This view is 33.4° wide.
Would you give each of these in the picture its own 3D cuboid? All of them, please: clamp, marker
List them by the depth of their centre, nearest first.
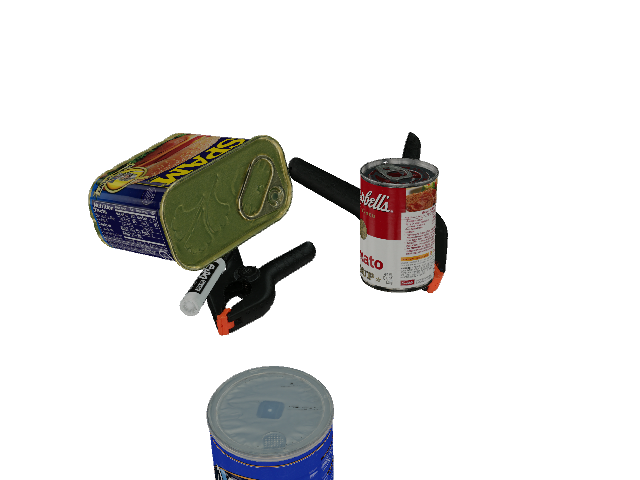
[{"bbox_3d":[-0.109,0.037,1.038,0.020,0.020,0.121,0,25,13],"label":"marker"},{"bbox_3d":[0.066,-0.031,1.151,0.164,0.210,0.036,-9,-36,-18],"label":"clamp"},{"bbox_3d":[-0.074,0.046,1.249,0.120,0.039,0.171,-1,40,12],"label":"clamp"}]

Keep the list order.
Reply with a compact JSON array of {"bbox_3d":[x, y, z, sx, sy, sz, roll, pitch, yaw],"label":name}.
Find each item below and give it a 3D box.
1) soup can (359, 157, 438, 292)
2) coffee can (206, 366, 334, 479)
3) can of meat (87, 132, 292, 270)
[{"bbox_3d":[0.068,-0.014,0.936,0.068,0.102,0.068,-1,24,0],"label":"soup can"},{"bbox_3d":[-0.039,0.191,0.897,0.103,0.140,0.103,-1,36,1],"label":"coffee can"},{"bbox_3d":[-0.083,-0.029,0.671,0.084,0.057,0.101,10,34,44],"label":"can of meat"}]
